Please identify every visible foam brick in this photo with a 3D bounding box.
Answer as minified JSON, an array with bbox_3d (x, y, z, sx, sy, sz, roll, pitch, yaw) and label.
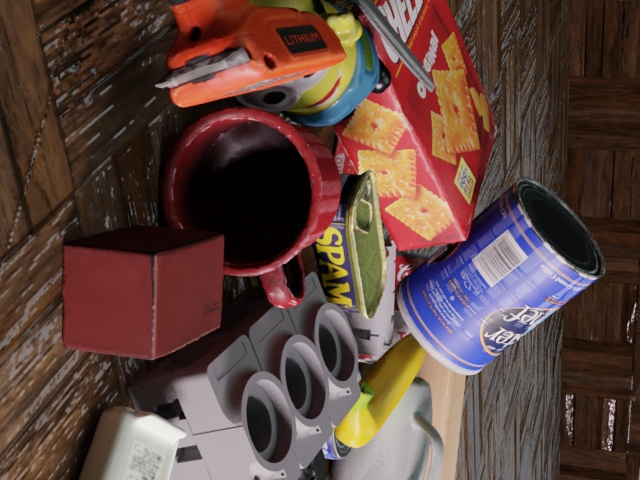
[{"bbox_3d":[-0.087,0.024,0.533,0.078,0.051,0.053,-20,114,-70],"label":"foam brick"}]

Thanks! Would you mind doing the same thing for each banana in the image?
[{"bbox_3d":[0.047,0.121,0.841,0.070,0.037,0.197,-48,174,17],"label":"banana"}]

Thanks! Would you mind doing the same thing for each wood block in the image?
[{"bbox_3d":[0.088,0.152,1.034,0.090,0.091,0.206,32,64,-70],"label":"wood block"}]

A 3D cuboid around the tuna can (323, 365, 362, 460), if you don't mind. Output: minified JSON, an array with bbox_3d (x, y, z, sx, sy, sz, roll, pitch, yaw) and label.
[{"bbox_3d":[0.008,0.136,0.875,0.086,0.034,0.086,5,90,-72],"label":"tuna can"}]

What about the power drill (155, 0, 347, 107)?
[{"bbox_3d":[-0.048,-0.166,0.515,0.184,0.057,0.187,-30,103,-58],"label":"power drill"}]

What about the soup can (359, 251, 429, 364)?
[{"bbox_3d":[0.062,0.062,0.970,0.068,0.069,0.102,18,78,-71],"label":"soup can"}]

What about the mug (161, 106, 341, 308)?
[{"bbox_3d":[-0.031,-0.018,0.620,0.081,0.093,0.117,-18,90,-75],"label":"mug"}]

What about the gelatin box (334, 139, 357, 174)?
[{"bbox_3d":[0.036,-0.063,0.918,0.089,0.030,0.073,49,49,-65],"label":"gelatin box"}]

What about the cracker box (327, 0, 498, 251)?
[{"bbox_3d":[0.069,-0.125,0.857,0.213,0.072,0.164,61,34,-32],"label":"cracker box"}]

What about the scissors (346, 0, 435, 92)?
[{"bbox_3d":[0.017,-0.189,0.723,0.201,0.016,0.096,35,43,-39],"label":"scissors"}]

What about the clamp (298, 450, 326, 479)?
[{"bbox_3d":[-0.021,0.150,0.785,0.164,0.036,0.210,-54,141,-54],"label":"clamp"}]

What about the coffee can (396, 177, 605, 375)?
[{"bbox_3d":[0.147,0.031,0.882,0.102,0.140,0.103,33,31,-23],"label":"coffee can"}]

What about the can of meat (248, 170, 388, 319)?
[{"bbox_3d":[-0.005,0.001,0.722,0.057,0.084,0.102,-65,153,-46],"label":"can of meat"}]
